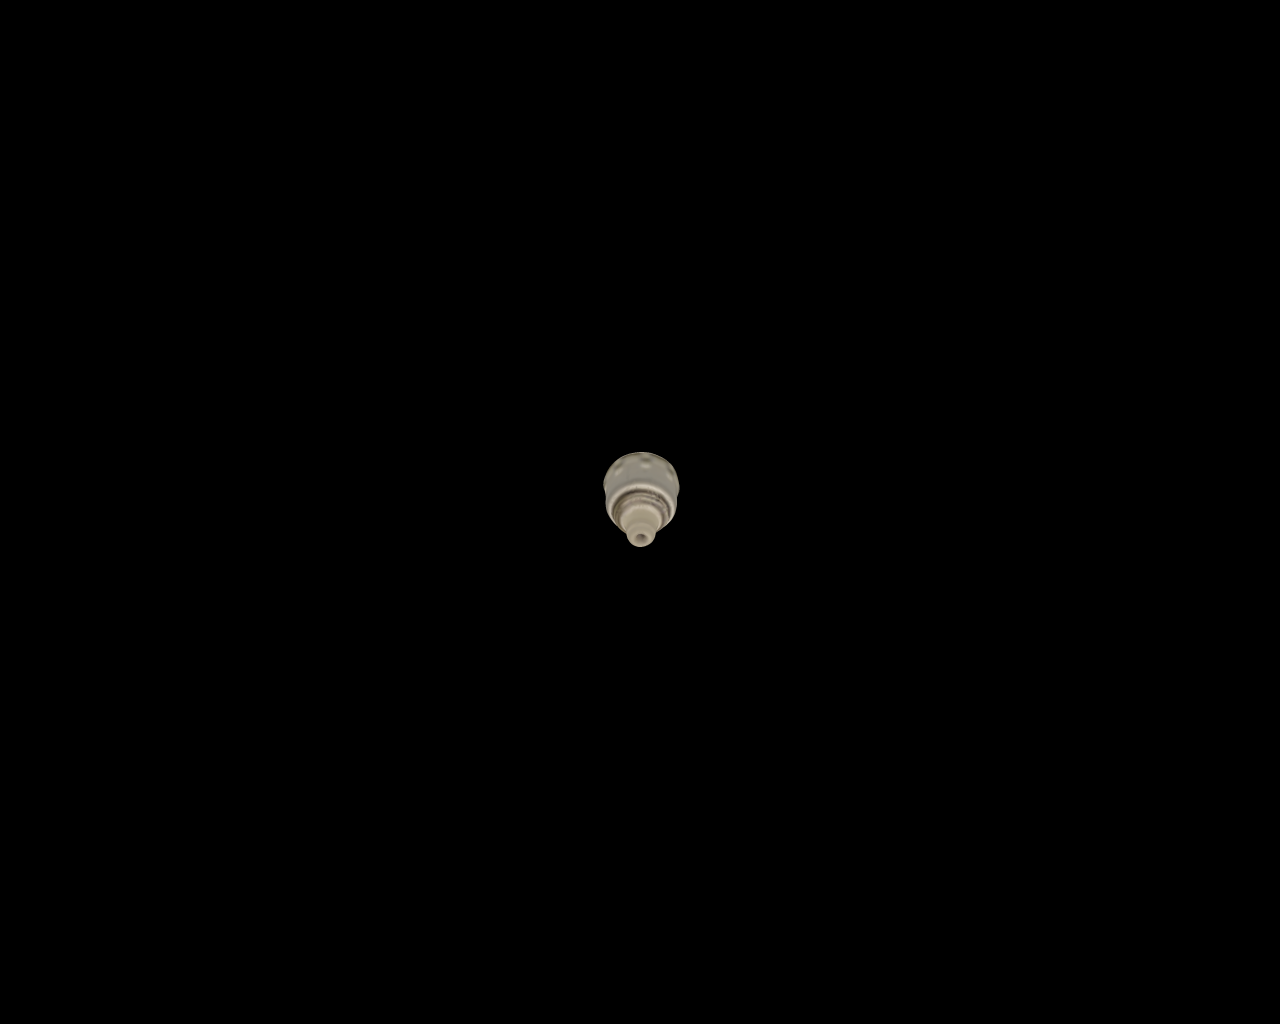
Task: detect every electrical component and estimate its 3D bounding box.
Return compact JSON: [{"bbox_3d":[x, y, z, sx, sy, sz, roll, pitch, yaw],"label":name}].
[{"bbox_3d":[0.001,-0.003,0.650,0.048,0.048,0.062,0,39,0],"label":"electrical component"}]
